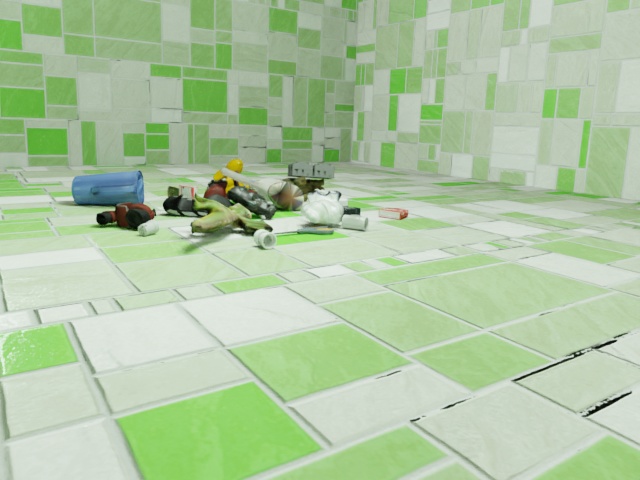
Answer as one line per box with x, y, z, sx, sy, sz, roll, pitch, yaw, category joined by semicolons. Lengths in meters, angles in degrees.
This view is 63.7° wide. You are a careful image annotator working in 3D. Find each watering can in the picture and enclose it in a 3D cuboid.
-0.202;-0.194;1.981;0.345;0.104;0.226;20;1;-30;watering can

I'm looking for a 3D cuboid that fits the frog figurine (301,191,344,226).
0.005;-0.083;1.658;0.137;0.120;0.163;14;35;0;frog figurine

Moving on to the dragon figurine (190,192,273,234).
-0.252;-0.056;1.489;0.242;0.121;0.414;7;12;-14;dragon figurine
